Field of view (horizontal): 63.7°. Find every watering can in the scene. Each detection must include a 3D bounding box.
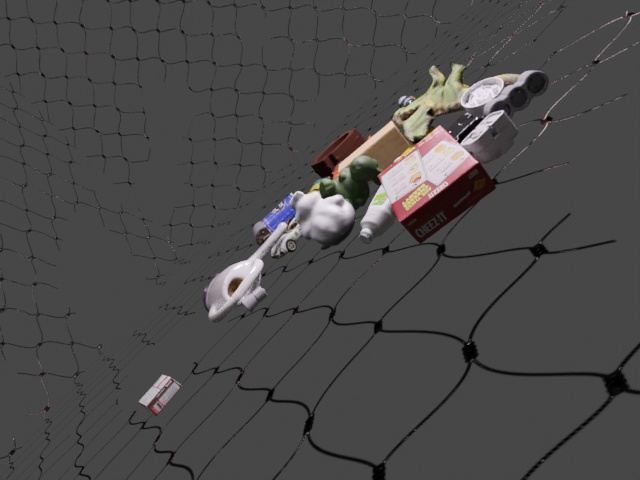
[{"bbox_3d":[-0.221,0.101,1.487,0.221,0.103,0.355,-26,25,52],"label":"watering can"}]

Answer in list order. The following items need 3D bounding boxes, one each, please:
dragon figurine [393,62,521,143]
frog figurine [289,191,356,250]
[{"bbox_3d":[0.320,-0.338,1.336,0.243,0.121,0.414,-51,25,-3],"label":"dragon figurine"},{"bbox_3d":[0.004,-0.064,1.263,0.136,0.158,0.124,-41,13,10],"label":"frog figurine"}]
